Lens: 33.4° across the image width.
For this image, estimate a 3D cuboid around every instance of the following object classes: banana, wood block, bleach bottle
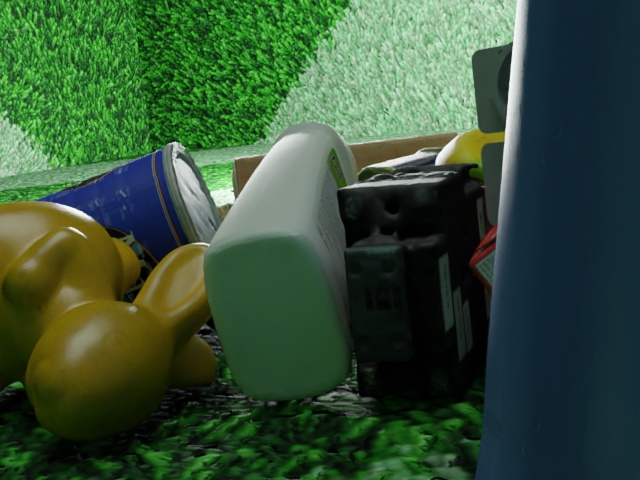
[{"bbox_3d":[0.133,-0.057,0.741,0.070,0.037,0.197,20,23,31],"label":"banana"},{"bbox_3d":[0.026,-0.037,0.996,0.206,0.091,0.090,-7,-8,-7],"label":"wood block"},{"bbox_3d":[-0.008,-0.007,0.659,0.068,0.102,0.250,-11,20,12],"label":"bleach bottle"}]

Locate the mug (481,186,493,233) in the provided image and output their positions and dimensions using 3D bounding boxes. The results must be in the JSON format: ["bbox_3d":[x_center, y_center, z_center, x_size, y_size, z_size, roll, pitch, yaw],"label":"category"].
[{"bbox_3d":[0.147,-0.007,0.791,0.117,0.081,0.093,-5,9,9],"label":"mug"}]

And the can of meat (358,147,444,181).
[{"bbox_3d":[0.076,-0.018,0.862,0.058,0.102,0.083,3,14,43],"label":"can of meat"}]

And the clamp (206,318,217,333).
[{"bbox_3d":[-0.037,0.035,0.798,0.120,0.039,0.171,-10,11,6],"label":"clamp"}]

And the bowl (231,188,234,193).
[{"bbox_3d":[-0.021,-0.042,1.241,0.162,0.055,0.162,-6,8,1],"label":"bowl"}]

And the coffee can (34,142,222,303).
[{"bbox_3d":[-0.141,0.007,0.721,0.140,0.103,0.103,-21,7,6],"label":"coffee can"}]

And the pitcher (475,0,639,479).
[{"bbox_3d":[0.115,-0.021,0.355,0.149,0.243,0.144,5,9,27],"label":"pitcher"}]

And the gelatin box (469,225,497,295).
[{"bbox_3d":[0.117,0.030,0.550,0.030,0.089,0.073,-40,-2,17],"label":"gelatin box"}]
